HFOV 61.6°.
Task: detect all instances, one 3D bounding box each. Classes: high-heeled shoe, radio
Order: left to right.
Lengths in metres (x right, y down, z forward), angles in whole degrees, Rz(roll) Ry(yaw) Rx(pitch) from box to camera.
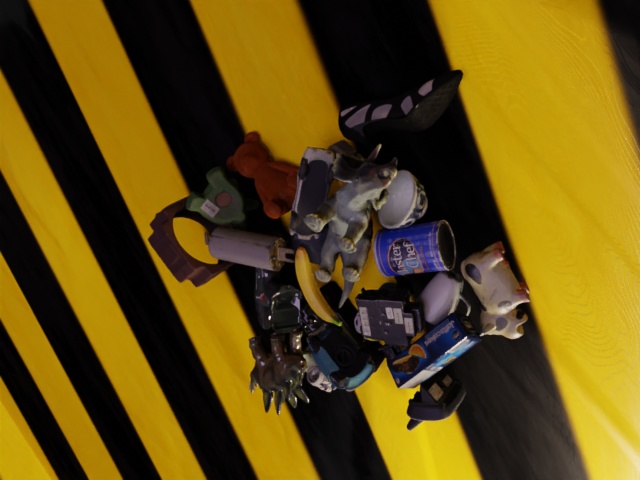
[{"bbox_3d":[0.043,0.226,1.298,0.131,0.073,0.229,-34,91,35],"label":"radio"},{"bbox_3d":[0.147,-0.270,1.041,0.249,0.086,0.145,-39,59,19],"label":"high-heeled shoe"}]

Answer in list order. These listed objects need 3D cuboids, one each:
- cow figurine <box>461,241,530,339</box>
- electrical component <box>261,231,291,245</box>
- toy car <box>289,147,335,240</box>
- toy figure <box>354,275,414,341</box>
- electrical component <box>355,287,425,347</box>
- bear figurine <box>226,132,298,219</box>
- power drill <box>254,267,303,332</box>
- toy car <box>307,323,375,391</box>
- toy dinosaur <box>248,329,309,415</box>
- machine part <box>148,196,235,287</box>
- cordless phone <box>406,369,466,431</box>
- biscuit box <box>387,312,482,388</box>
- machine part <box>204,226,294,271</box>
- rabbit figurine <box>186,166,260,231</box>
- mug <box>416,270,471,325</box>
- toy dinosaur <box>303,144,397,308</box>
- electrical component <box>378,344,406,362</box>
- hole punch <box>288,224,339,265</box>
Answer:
[{"bbox_3d":[0.348,0.112,1.069,0.127,0.085,0.194,-27,98,30],"label":"cow figurine"},{"bbox_3d":[-0.108,0.009,1.277,0.078,0.102,0.045,40,128,41],"label":"electrical component"},{"bbox_3d":[-0.016,-0.092,1.112,0.073,0.056,0.201,8,115,-7],"label":"toy car"},{"bbox_3d":[0.147,0.158,1.206,0.089,0.082,0.180,41,122,5],"label":"toy figure"},{"bbox_3d":[0.149,0.160,1.123,0.134,0.058,0.114,2,118,26],"label":"electrical component"},{"bbox_3d":[-0.124,-0.150,1.200,0.196,0.132,0.120,44,97,1],"label":"bear figurine"},{"bbox_3d":[-0.106,0.147,1.300,0.086,0.207,0.231,-4,107,-16],"label":"power drill"},{"bbox_3d":[0.036,0.274,1.221,0.162,0.109,0.102,44,144,16],"label":"toy car"},{"bbox_3d":[-0.118,0.335,1.369,0.471,0.105,0.198,150,112,-66],"label":"toy dinosaur"},{"bbox_3d":[-0.301,-0.001,1.316,0.087,0.201,0.201,-36,92,40],"label":"machine part"},{"bbox_3d":[0.233,0.386,1.215,0.089,0.146,0.184,42,123,17],"label":"cordless phone"},{"bbox_3d":[0.231,0.229,1.104,0.202,0.059,0.063,-46,49,28],"label":"biscuit box"},{"bbox_3d":[-0.163,0.019,1.213,0.243,0.079,0.079,9,115,25],"label":"machine part"},{"bbox_3d":[-0.224,-0.100,1.278,0.159,0.170,0.121,29,94,-18],"label":"rabbit figurine"},{"bbox_3d":[0.263,0.121,1.122,0.110,0.081,0.107,34,118,28],"label":"mug"},{"bbox_3d":[0.064,-0.029,1.095,0.131,0.192,0.404,26,151,14],"label":"toy dinosaur"},{"bbox_3d":[0.189,0.276,1.238,0.048,0.075,0.119,-29,91,36],"label":"electrical component"},{"bbox_3d":[-0.003,-0.004,1.217,0.116,0.092,0.142,33,120,9],"label":"hole punch"}]
